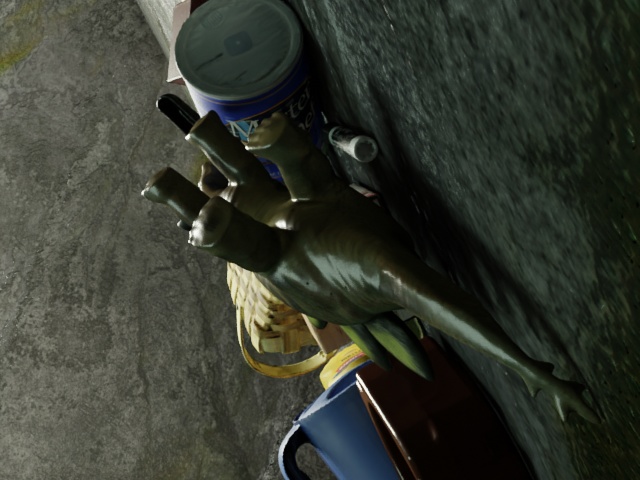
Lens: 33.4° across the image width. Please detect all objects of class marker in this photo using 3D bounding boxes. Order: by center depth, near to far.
[{"bbox_3d":[0.021,-0.078,0.838,0.020,0.020,0.121,64,174,-16],"label":"marker"}]

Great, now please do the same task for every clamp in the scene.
[{"bbox_3d":[-0.087,-0.063,1.178,0.209,0.036,0.164,19,-128,-38],"label":"clamp"}]

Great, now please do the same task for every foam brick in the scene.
[{"bbox_3d":[-0.113,-0.190,1.035,0.051,0.052,0.078,4,89,63],"label":"foam brick"}]

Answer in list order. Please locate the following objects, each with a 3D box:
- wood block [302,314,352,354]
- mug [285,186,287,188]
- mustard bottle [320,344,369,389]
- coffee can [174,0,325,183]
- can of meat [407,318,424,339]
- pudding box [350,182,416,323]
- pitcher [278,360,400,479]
[{"bbox_3d":[-0.007,0.001,1.119,0.206,0.090,0.091,64,175,-14],"label":"wood block"},{"bbox_3d":[-0.019,-0.004,1.002,0.081,0.093,0.117,19,-178,5],"label":"mug"},{"bbox_3d":[0.055,0.162,1.280,0.058,0.096,0.192,64,175,-1],"label":"mustard bottle"},{"bbox_3d":[-0.054,-0.124,0.893,0.103,0.102,0.140,60,174,28],"label":"coffee can"},{"bbox_3d":[0.054,0.067,1.040,0.102,0.057,0.084,64,178,-1],"label":"can of meat"},{"bbox_3d":[0.048,0.011,0.921,0.113,0.039,0.090,62,174,-13],"label":"pudding box"},{"bbox_3d":[0.082,0.248,1.096,0.243,0.149,0.144,55,-152,3],"label":"pitcher"}]
